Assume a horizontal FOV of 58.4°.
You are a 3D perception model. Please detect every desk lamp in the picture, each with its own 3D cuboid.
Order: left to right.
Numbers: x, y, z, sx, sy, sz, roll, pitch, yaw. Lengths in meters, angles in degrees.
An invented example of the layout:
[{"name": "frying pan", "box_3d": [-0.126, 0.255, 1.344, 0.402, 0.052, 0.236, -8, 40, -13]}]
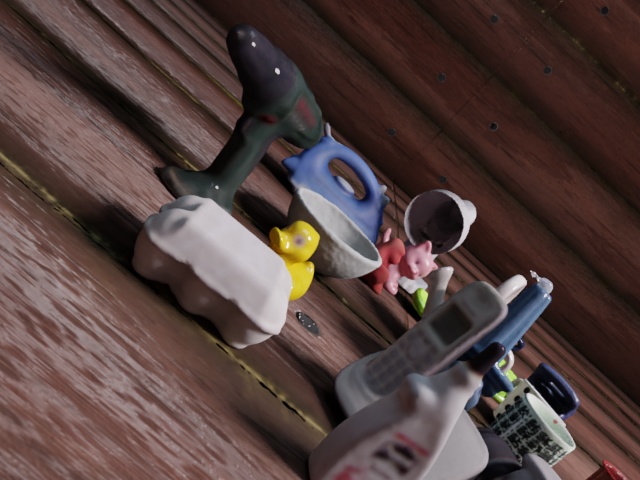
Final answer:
[{"name": "desk lamp", "box_3d": [0.218, -0.002, 1.143, 0.117, 0.213, 0.204, 47, 15, 18]}]

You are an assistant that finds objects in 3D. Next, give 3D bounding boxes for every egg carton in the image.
[{"name": "egg carton", "box_3d": [-0.092, 0.026, 0.518, 0.150, 0.069, 0.107, 40, 14, -11]}]

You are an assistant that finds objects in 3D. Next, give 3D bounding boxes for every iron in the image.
[{"name": "iron", "box_3d": [0.052, -0.102, 1.132, 0.258, 0.141, 0.118, 42, 14, -5]}]

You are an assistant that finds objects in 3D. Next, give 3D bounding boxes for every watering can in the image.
[{"name": "watering can", "box_3d": [0.223, 0.116, 0.854, 0.173, 0.194, 0.101, 43, 14, 3]}]

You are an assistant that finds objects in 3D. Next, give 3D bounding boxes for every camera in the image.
[{"name": "camera", "box_3d": [0.193, 0.254, 0.560, 0.144, 0.100, 0.136, 36, 16, -26]}]

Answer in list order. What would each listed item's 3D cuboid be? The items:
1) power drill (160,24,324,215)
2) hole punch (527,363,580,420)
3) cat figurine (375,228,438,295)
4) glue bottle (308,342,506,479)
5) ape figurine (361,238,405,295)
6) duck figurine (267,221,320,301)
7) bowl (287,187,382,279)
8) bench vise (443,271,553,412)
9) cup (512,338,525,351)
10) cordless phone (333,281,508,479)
[{"name": "power drill", "box_3d": [-0.091, -0.129, 0.689, 0.075, 0.208, 0.230, 48, 15, 21]}, {"name": "hole punch", "box_3d": [0.460, 0.308, 1.146, 0.101, 0.091, 0.108, 22, 25, -55]}, {"name": "cat figurine", "box_3d": [0.152, 0.034, 1.058, 0.128, 0.117, 0.067, 42, 14, -1]}, {"name": "glue bottle", "box_3d": [0.073, 0.136, 0.431, 0.078, 0.173, 0.037, 37, 15, -23]}, {"name": "ape figurine", "box_3d": [0.109, 0.036, 0.989, 0.076, 0.092, 0.078, 46, 14, 14]}, {"name": "duck figurine", "box_3d": [-0.035, 0.018, 0.663, 0.105, 0.086, 0.077, 25, 22, -50]}, {"name": "bowl", "box_3d": [0.008, 0.003, 0.844, 0.168, 0.074, 0.167, 40, 14, -12]}, {"name": "bench vise", "box_3d": [0.198, 0.138, 0.667, 0.121, 0.219, 0.207, 41, 14, -6]}, {"name": "cup", "box_3d": [0.336, 0.193, 1.138, 0.117, 0.095, 0.092, 45, 14, 9]}, {"name": "cordless phone", "box_3d": [0.113, 0.134, 0.522, 0.094, 0.185, 0.147, 28, 20, -46]}]
